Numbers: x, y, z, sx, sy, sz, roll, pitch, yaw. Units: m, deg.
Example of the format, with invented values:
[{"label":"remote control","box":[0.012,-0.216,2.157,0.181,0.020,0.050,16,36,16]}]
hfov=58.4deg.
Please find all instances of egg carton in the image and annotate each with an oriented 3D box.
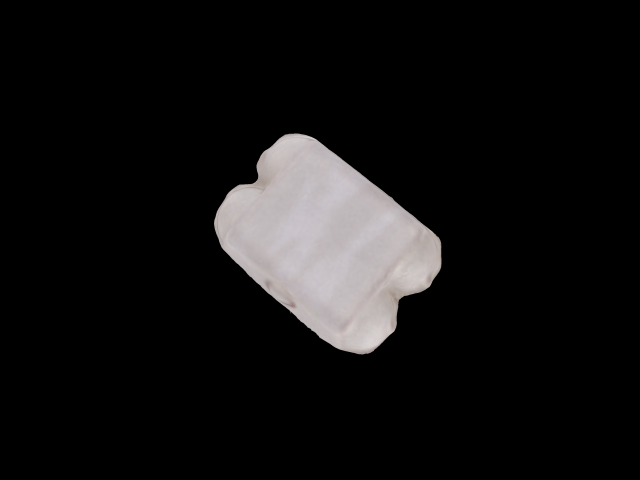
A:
[{"label":"egg carton","box":[0.004,0.001,0.400,0.150,0.069,0.107,38,81,7]}]
